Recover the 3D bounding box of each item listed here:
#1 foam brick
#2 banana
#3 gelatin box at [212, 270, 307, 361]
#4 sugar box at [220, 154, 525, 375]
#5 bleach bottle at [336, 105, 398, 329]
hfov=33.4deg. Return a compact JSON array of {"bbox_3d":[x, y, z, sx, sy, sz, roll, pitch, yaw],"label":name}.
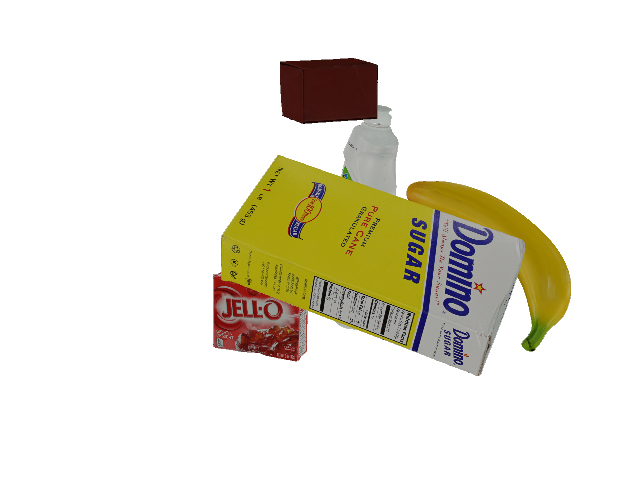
[{"bbox_3d":[0.008,-0.138,0.979,0.078,0.051,0.053,-6,18,-23],"label":"foam brick"},{"bbox_3d":[0.141,0.003,0.843,0.069,0.037,0.198,-16,43,-18],"label":"banana"},{"bbox_3d":[-0.057,0.069,0.998,0.089,0.073,0.030,8,18,19],"label":"gelatin box"},{"bbox_3d":[0.034,0.012,0.677,0.176,0.048,0.093,18,46,13],"label":"sugar box"},{"bbox_3d":[0.052,-0.030,1.240,0.068,0.251,0.103,0,21,-23],"label":"bleach bottle"}]
